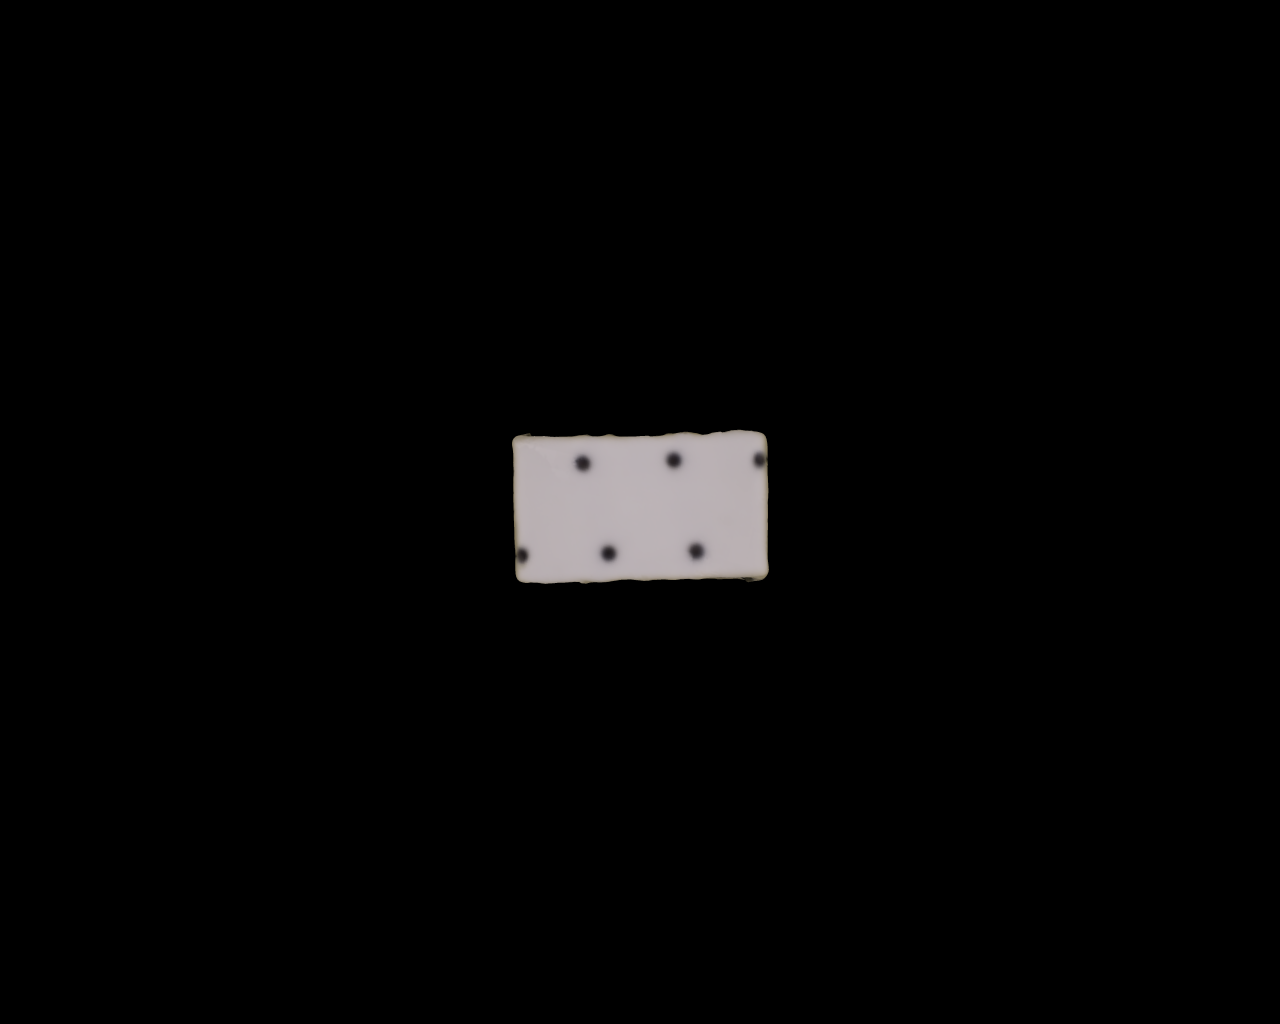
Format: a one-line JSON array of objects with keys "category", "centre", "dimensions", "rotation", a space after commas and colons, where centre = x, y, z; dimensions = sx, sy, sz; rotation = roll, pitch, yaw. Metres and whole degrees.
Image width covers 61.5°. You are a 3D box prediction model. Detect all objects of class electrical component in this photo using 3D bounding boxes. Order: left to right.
[{"category": "electrical component", "centre": [0.001, -0.003, 0.650], "dimensions": [0.150, 0.089, 0.062], "rotation": [0, 0, 0]}]
